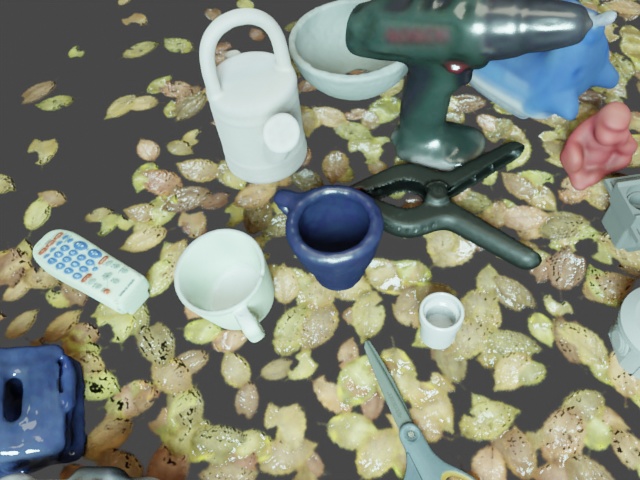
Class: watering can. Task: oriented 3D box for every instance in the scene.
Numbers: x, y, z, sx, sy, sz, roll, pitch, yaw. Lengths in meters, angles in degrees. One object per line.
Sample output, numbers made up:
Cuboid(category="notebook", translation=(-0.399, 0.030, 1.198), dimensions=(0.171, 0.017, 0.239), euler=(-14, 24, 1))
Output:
Cuboid(category="watering can", translation=(-0.067, -0.156, 0.623), dimensions=(0.172, 0.194, 0.101), euler=(37, 66, 26))

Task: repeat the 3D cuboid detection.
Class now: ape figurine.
Cuboid(category="ape figurine", translation=(0.304, -0.109, 0.618), dimensions=(0.077, 0.092, 0.076), euler=(7, 56, 10))

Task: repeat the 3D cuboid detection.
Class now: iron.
Cuboid(category="iron", translation=(0.238, -0.261, 0.701), dimensions=(0.119, 0.141, 0.257), euler=(-37, 60, -19))

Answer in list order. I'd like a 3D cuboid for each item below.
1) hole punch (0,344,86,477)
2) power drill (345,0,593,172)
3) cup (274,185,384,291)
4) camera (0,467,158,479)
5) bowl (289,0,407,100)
Cuboid(category="hole punch", translation=(-0.264, 0.143, 0.495), dimensions=(0.101, 0.091, 0.108), euler=(-16, 55, -6))
Cuboid(category="power drill", translation=(0.141, -0.169, 0.604), dimensions=(0.229, 0.209, 0.076), euler=(16, 58, 16))
Cuboid(category="cup", translation=(0.005, 0.002, 0.566), dimensions=(0.117, 0.095, 0.092), euler=(30, 63, 23))
Cuboid(category="camera", translation=(-0.179, 0.242, 0.412), dimensions=(0.143, 0.101, 0.137), euler=(-2, 55, 4))
Cuboid(category="bowl", translation=(0.046, -0.234, 0.740), dimensions=(0.167, 0.075, 0.167), euler=(-2, 55, 4))
